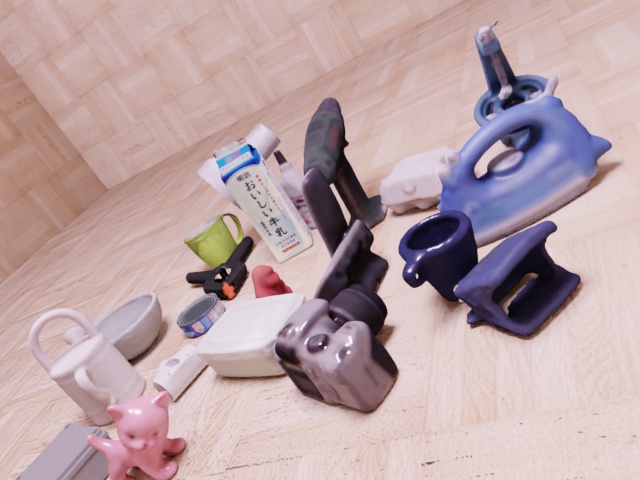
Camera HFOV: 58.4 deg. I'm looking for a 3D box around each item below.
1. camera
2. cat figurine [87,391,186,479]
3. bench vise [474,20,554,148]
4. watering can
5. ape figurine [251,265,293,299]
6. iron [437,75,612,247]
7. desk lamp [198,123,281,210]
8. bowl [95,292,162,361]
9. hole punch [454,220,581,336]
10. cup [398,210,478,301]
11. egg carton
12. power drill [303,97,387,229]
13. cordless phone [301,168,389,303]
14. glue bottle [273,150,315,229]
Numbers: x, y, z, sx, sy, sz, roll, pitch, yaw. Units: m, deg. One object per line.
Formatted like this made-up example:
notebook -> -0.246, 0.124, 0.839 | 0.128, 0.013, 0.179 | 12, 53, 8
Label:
camera -> 0.026, 0.110, 0.671 | 0.142, 0.101, 0.137 | -2, 37, 52
cat figurine -> -0.230, 0.242, 0.711 | 0.127, 0.118, 0.067 | -25, 23, 17
bench vise -> 0.279, -0.237, 0.905 | 0.121, 0.220, 0.207 | -32, 22, 0
watering can -> -0.381, 0.193, 0.915 | 0.172, 0.194, 0.101 | -5, 35, 49
ape figurine -> -0.073, 0.078, 0.883 | 0.076, 0.092, 0.078 | -24, 23, 19
iron -> 0.243, -0.099, 0.767 | 0.258, 0.142, 0.118 | -33, 22, -1
desk lamp -> -0.118, -0.119, 1.198 | 0.203, 0.214, 0.117 | -35, 22, -6
bowl -> -0.359, 0.177, 1.079 | 0.167, 0.075, 0.167 | -27, 22, 13
hole punch -> 0.199, 0.035, 0.611 | 0.109, 0.091, 0.100 | -40, 23, -18
cup -> 0.146, 0.034, 0.679 | 0.091, 0.095, 0.118 | -6, 34, 48
egg carton -> 0.174, -0.098, 0.956 | 0.149, 0.069, 0.107 | -11, 30, 43
power drill -> 0.040, -0.127, 1.009 | 0.075, 0.209, 0.229 | -22, 24, 23
cordless phone -> 0.007, 0.003, 0.809 | 0.094, 0.185, 0.148 | -18, 26, 32
glue bottle -> -0.042, -0.100, 1.108 | 0.078, 0.173, 0.037 | -14, 29, 39
